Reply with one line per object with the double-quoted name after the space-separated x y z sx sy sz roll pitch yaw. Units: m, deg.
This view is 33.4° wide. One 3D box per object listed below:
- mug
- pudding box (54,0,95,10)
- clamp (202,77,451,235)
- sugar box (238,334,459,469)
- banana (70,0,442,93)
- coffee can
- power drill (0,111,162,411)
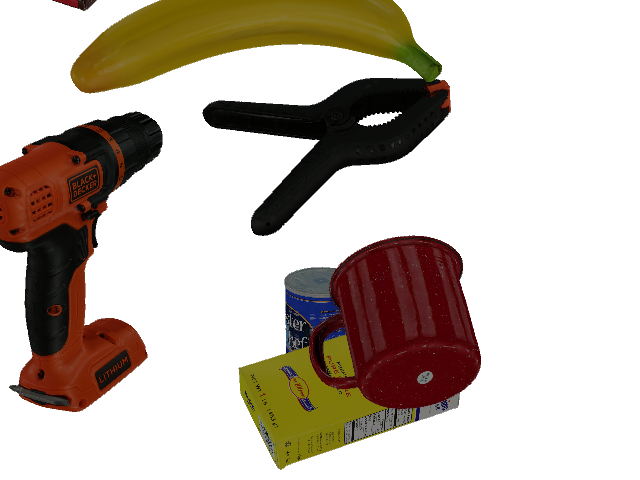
0.046 0.061 0.704 0.117 0.081 0.093 -21 -39 12 "mug"
-0.194 -0.223 0.805 0.090 0.039 0.113 19 38 5 "pudding box"
0.014 -0.083 0.895 0.210 0.164 0.036 -14 -42 -3 "clamp"
0.026 0.130 0.944 0.176 0.048 0.093 -18 46 -15 "sugar box"
-0.035 -0.114 0.577 0.197 0.037 0.069 -5 46 -9 "banana"
0.001 0.120 1.507 0.103 0.140 0.103 0 19 0 "coffee can"
-0.167 0.011 0.761 0.057 0.188 0.184 9 24 25 "power drill"
